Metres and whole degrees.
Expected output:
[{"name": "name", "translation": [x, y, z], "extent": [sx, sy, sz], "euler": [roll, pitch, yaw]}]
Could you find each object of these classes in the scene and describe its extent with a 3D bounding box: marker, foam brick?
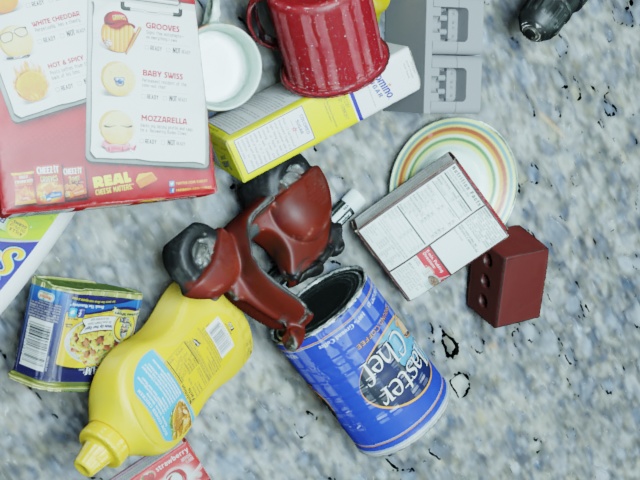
[{"name": "marker", "translation": [-0.006, 0.001, 0.966], "extent": [0.121, 0.020, 0.020], "euler": [-45, 109, -8]}, {"name": "foam brick", "translation": [0.176, 0.034, 1.005], "extent": [0.051, 0.053, 0.078], "euler": [-10, 119, -22]}]

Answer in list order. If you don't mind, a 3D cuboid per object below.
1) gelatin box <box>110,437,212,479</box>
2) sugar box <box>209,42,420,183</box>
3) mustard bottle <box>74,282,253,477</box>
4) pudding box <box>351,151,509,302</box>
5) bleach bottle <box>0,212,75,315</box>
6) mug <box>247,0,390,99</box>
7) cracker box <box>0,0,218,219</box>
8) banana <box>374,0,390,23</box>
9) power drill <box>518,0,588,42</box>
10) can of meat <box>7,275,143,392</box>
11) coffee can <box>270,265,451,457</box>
[{"name": "gelatin box", "translation": [-0.140, 0.228, 0.947], "extent": [0.089, 0.030, 0.073], "euler": [-32, 107, -13]}, {"name": "sugar box", "translation": [-0.010, -0.113, 0.907], "extent": [0.176, 0.093, 0.048], "euler": [-27, 113, -13]}, {"name": "mustard bottle", "translation": [-0.133, 0.118, 0.872], "extent": [0.191, 0.058, 0.096], "euler": [-51, 128, -39]}, {"name": "pudding box", "translation": [0.099, -0.011, 0.963], "extent": [0.113, 0.039, 0.090], "euler": [-35, 104, 7]}, {"name": "bleach bottle", "translation": [-0.281, 0.030, 0.852], "extent": [0.102, 0.068, 0.251], "euler": [31, 90, -23]}, {"name": "mug", "translation": [-0.006, -0.175, 0.857], "extent": [0.093, 0.117, 0.081], "euler": [-58, 147, -35]}, {"name": "cracker box", "translation": [-0.174, -0.130, 0.799], "extent": [0.164, 0.072, 0.214], "euler": [-8, 92, -25]}, {"name": "banana", "translation": [-0.010, -0.223, 0.888], "extent": [0.197, 0.037, 0.070], "euler": [14, 123, -33]}, {"name": "power drill", "translation": [0.189, -0.293, 0.952], "extent": [0.187, 0.057, 0.184], "euler": [47, 62, -21]}, {"name": "can of meat", "translation": [-0.197, 0.077, 0.874], "extent": [0.101, 0.058, 0.084], "euler": [10, 92, -55]}, {"name": "coffee can", "translation": [0.037, 0.108, 0.952], "extent": [0.102, 0.103, 0.140], "euler": [-40, 108, -10]}]
